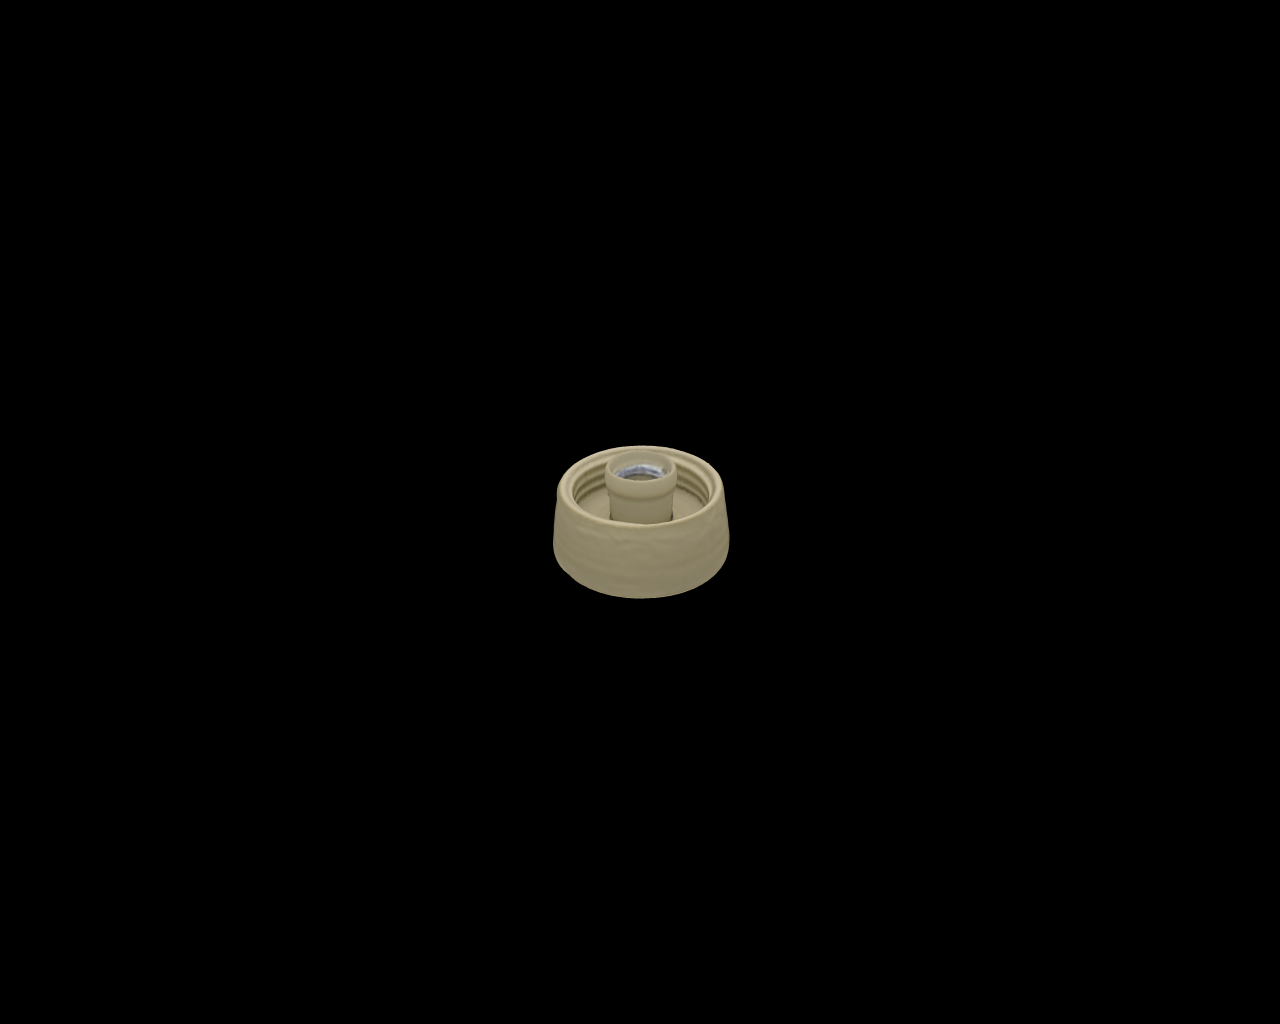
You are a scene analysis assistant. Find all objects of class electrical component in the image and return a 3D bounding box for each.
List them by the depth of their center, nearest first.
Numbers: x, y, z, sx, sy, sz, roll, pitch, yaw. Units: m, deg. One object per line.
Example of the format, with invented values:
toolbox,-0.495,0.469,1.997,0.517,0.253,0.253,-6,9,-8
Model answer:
electrical component,0.001,-0.003,0.650,0.108,0.060,0.108,0,32,0
